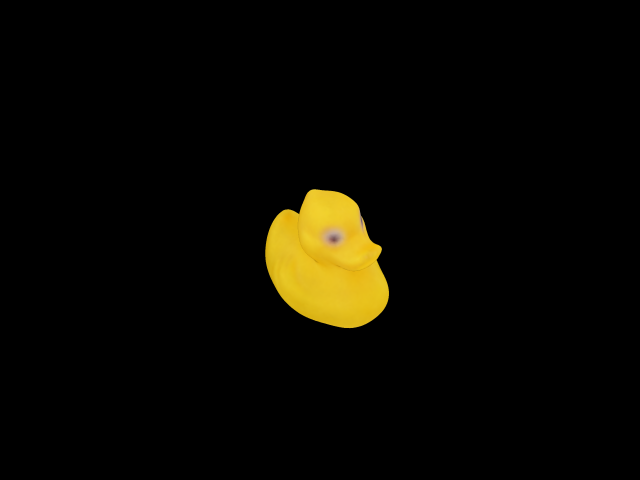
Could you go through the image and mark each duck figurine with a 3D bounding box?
[{"bbox_3d":[0.004,0.001,0.400,0.078,0.086,0.104,-33,54,-29],"label":"duck figurine"}]
